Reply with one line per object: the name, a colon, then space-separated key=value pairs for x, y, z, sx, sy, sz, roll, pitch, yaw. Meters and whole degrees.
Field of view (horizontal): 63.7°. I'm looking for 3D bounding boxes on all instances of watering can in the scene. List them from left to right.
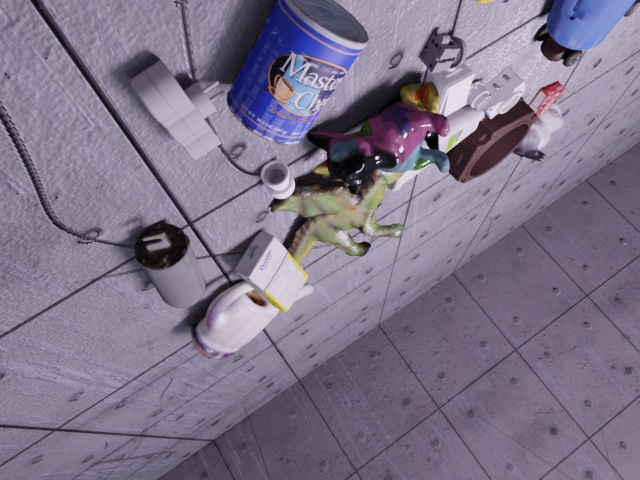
watering can: x=-0.148 y=0.162 z=1.150 sx=0.223 sy=0.105 sz=0.346 roll=-44 pitch=158 yaw=13

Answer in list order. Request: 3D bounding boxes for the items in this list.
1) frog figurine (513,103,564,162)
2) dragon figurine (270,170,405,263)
frog figurine: x=0.587 y=-0.301 z=1.397 sx=0.137 sy=0.123 sz=0.159 roll=10 pitch=95 yaw=-52
dragon figurine: x=0.003 y=-0.049 z=0.978 sx=0.407 sy=0.125 sz=0.240 roll=-28 pitch=145 yaw=22
